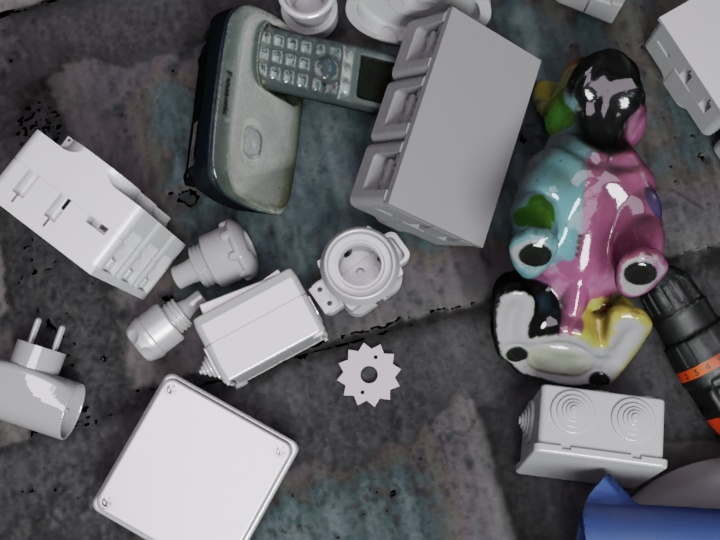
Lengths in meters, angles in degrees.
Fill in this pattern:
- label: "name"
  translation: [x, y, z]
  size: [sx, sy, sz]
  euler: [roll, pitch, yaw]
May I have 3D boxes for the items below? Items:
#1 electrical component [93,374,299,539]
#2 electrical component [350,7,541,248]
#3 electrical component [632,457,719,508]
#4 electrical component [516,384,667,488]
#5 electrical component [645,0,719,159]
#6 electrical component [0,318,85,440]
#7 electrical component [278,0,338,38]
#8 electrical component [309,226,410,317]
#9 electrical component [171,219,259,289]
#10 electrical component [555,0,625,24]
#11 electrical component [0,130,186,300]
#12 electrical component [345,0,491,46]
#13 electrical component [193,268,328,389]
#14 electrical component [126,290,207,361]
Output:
- label: "electrical component"
  translation: [-0.115, 0.147, 0.772]
  size: [0.109, 0.056, 0.108]
  euler: [28, 82, 5]
- label: "electrical component"
  translation: [0.061, -0.102, 0.794]
  size: [0.089, 0.062, 0.150]
  euler: [23, 81, -30]
- label: "electrical component"
  translation: [0.246, 0.180, 0.765]
  size: [0.077, 0.043, 0.079]
  euler: [-27, 112, 19]
- label: "electrical component"
  translation: [0.160, 0.116, 0.751]
  size: [0.100, 0.099, 0.048]
  euler: [7, 70, 2]
- label: "electrical component"
  translation: [0.312, -0.127, 0.808]
  size: [0.105, 0.060, 0.186]
  euler: [-30, 82, -4]
- label: "electrical component"
  translation: [-0.241, 0.075, 0.791]
  size: [0.077, 0.043, 0.079]
  euler: [17, 82, 3]
- label: "electrical component"
  translation: [-0.039, -0.204, 0.826]
  size: [0.045, 0.055, 0.045]
  euler: [0, 81, 1]
- label: "electrical component"
  translation: [0.000, 0.000, 0.793]
  size: [0.078, 0.057, 0.058]
  euler: [-35, 82, -5]
- label: "electrical component"
  translation: [-0.110, -0.006, 0.803]
  size: [0.062, 0.048, 0.048]
  euler: [-24, 82, 4]
- label: "electrical component"
  translation: [0.179, -0.233, 0.808]
  size: [0.059, 0.095, 0.053]
  euler: [23, 82, 4]
- label: "electrical component"
  translation: [-0.183, -0.037, 0.754]
  size: [0.089, 0.150, 0.061]
  euler: [37, 85, 6]
- label: "electrical component"
  translation: [0.045, -0.219, 0.804]
  size: [0.108, 0.108, 0.060]
  euler: [3, 75, 1]
- label: "electrical component"
  translation: [-0.079, 0.044, 0.785]
  size: [0.096, 0.061, 0.061]
  euler: [-28, 82, -4]
- label: "electrical component"
  translation: [-0.142, 0.038, 0.801]
  size: [0.061, 0.035, 0.035]
  euler: [-38, 83, -7]
